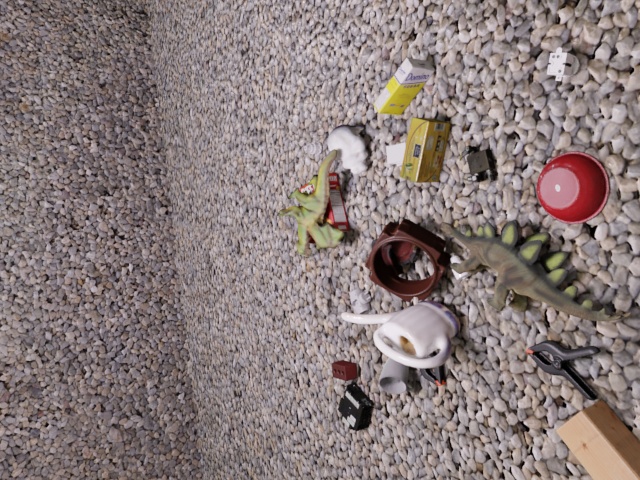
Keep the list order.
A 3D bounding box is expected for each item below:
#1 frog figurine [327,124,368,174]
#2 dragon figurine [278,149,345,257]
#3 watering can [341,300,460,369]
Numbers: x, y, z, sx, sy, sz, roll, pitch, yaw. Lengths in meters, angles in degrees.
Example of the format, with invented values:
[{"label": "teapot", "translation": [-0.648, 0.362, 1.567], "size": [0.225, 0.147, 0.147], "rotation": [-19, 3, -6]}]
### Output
[{"label": "frog figurine", "translation": [0.089, -0.288, 1.666], "size": [0.136, 0.122, 0.162], "rotation": [-16, 68, 34]}, {"label": "dragon figurine", "translation": [0.005, -0.087, 1.720], "size": [0.245, 0.123, 0.402], "rotation": [53, 134, 13]}, {"label": "watering can", "translation": [0.233, 0.236, 1.424], "size": [0.351, 0.226, 0.102], "rotation": [27, 133, 49]}]
